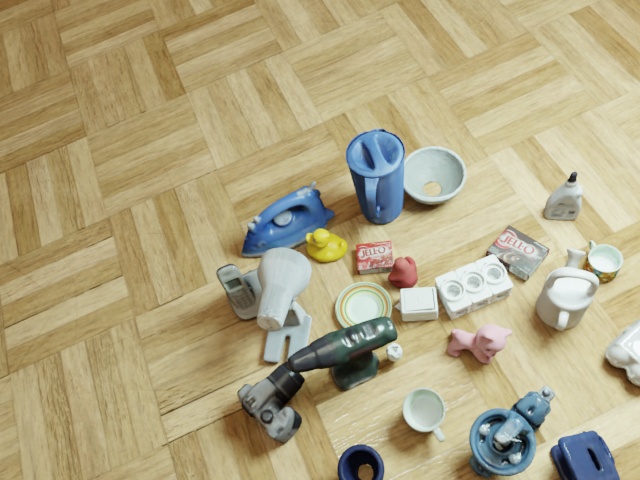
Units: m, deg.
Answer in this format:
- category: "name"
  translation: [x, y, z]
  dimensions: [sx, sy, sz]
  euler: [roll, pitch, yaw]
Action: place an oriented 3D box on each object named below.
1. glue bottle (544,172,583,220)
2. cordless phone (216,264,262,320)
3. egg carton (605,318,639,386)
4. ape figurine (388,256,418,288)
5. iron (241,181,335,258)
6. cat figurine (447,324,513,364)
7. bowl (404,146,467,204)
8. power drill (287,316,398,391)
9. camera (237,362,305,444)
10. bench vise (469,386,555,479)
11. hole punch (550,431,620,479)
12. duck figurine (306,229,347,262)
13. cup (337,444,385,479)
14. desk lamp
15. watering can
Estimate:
- category: "glue bottle"
  translation: [0.568, -0.104, 1.316]
  dimensions: [0.078, 0.173, 0.037]
  euler: [4, 62, 13]
- category: "cordless phone"
  translation: [-0.155, 0.099, 1.330]
  dimensions: [0.147, 0.185, 0.094]
  euler: [-26, 60, -4]
- category: "egg carton"
  translation: [0.669, 0.224, 1.177]
  dimensions: [0.150, 0.069, 0.107]
  euler: [-38, 62, -11]
- category: "ape figurine"
  translation: [0.193, 0.070, 1.336]
  dimensions: [0.078, 0.092, 0.076]
  euler: [-27, 60, -5]
- category: "iron"
  translation: [-0.099, -0.052, 1.428]
  dimensions: [0.258, 0.142, 0.118]
  euler: [-30, 60, -7]
- category: "cat figurine"
  translation: [0.338, 0.211, 1.216]
  dimensions: [0.127, 0.118, 0.067]
  euler: [9, 63, 15]
- category: "bowl"
  translation: [0.285, -0.151, 1.451]
  dimensions: [0.167, 0.075, 0.167]
  euler: [-4, 61, 8]
- category: "power drill"
  translation: [0.055, 0.244, 1.198]
  dimensions: [0.229, 0.209, 0.075]
  euler: [-26, 60, -4]
- category: "camera"
  translation: [-0.090, 0.339, 1.234]
  dimensions: [0.137, 0.101, 0.142]
  euler: [-44, 63, -14]
- category: "bench vise"
  translation: [0.359, 0.344, 1.080]
  dimensions: [0.121, 0.220, 0.208]
  euler: [24, 68, 22]
- category: "hole punch"
  translation: [0.506, 0.419, 1.086]
  dimensions: [0.101, 0.091, 0.108]
  euler: [-18, 60, 0]
- category: "duck figurine"
  translation: [0.013, 0.005, 1.408]
  dimensions: [0.104, 0.086, 0.077]
  euler: [6, 63, 14]
- category: "cup"
  translation: [0.081, 0.472, 1.132]
  dimensions: [0.091, 0.095, 0.118]
  euler: [14, 65, 18]
- category: "desk lamp"
  translation: [-0.081, 0.149, 1.271]
  dimensions: [0.117, 0.214, 0.203]
  euler: [2, 62, 12]
- category: "watering can"
  translation: [0.519, 0.100, 1.200]
  dimensions: [0.101, 0.194, 0.173]
  euler: [-6, 60, 7]
